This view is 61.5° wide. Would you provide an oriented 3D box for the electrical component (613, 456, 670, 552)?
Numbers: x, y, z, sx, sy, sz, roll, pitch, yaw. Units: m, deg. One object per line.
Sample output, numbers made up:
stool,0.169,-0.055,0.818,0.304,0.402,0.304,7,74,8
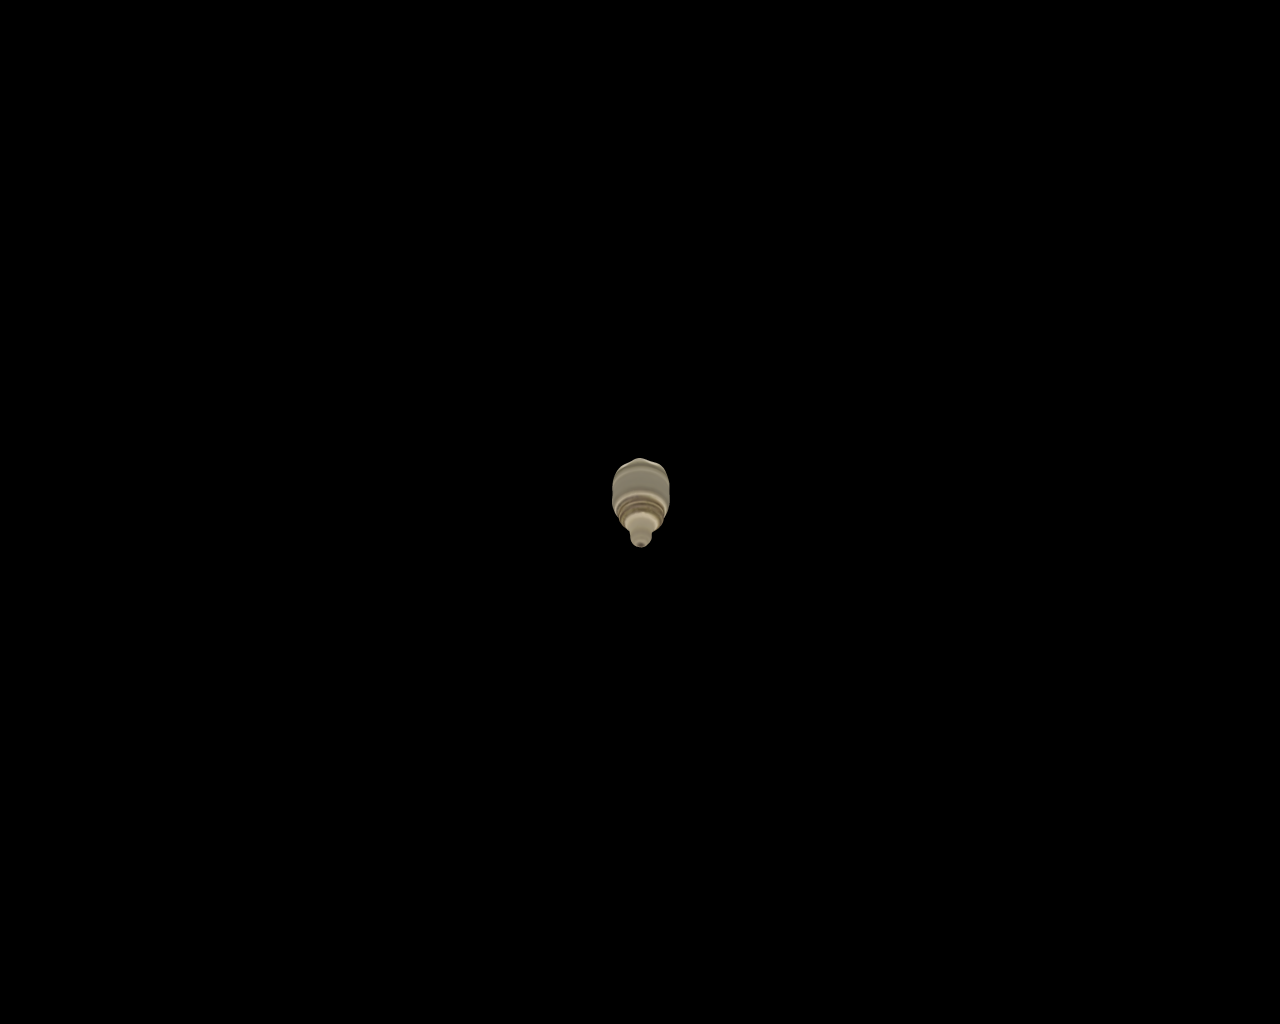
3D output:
electrical component,0.001,-0.003,0.650,0.035,0.061,0.035,0,-43,0
